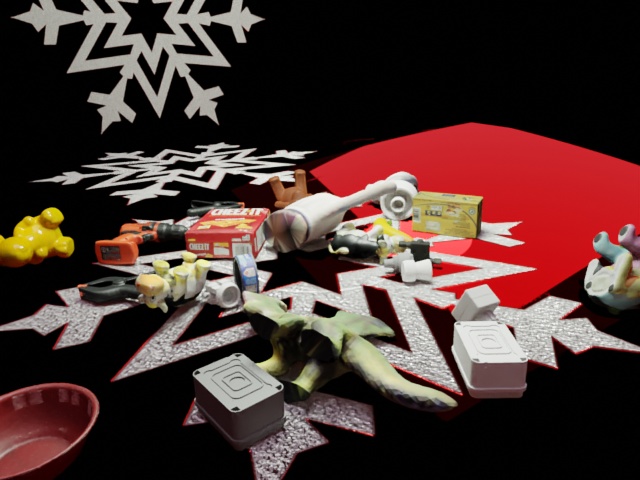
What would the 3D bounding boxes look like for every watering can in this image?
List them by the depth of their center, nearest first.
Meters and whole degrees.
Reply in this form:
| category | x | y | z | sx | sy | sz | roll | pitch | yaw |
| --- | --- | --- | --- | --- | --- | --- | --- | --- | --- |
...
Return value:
| category | x | y | z | sx | sy | sz | roll | pitch | yaw |
| --- | --- | --- | --- | --- | --- | --- | --- | --- | --- |
| watering can | 0.004 | -0.062 | 1.232 | 0.227 | 0.104 | 0.344 | -28 | 5 | -43 |

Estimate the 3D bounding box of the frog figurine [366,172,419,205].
| category | x | y | z | sx | sy | sz | roll | pitch | yaw |
| --- | --- | --- | --- | --- | --- | --- | --- | --- | --- |
| frog figurine | 0.216 | -0.159 | 1.577 | 0.161 | 0.120 | 0.139 | 27 | 51 | 35 |

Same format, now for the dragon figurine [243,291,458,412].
| category | x | y | z | sx | sy | sz | roll | pitch | yaw |
| --- | --- | --- | --- | --- | --- | --- | --- | --- | --- |
| dragon figurine | 0.029 | 0.145 | 0.761 | 0.411 | 0.121 | 0.244 | 12 | 15 | 30 |
